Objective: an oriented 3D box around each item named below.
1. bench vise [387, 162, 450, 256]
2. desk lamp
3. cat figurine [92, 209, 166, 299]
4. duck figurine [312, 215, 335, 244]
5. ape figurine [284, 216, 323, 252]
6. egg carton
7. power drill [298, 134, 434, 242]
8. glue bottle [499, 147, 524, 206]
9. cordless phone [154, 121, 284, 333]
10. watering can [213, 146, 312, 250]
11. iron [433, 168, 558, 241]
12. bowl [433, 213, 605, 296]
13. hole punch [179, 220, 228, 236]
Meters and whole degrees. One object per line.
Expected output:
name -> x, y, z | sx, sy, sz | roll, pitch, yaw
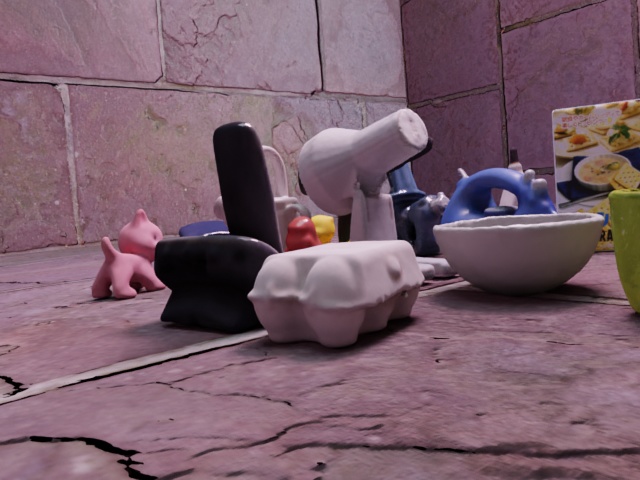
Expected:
bench vise -> 0.160, -0.084, 1.024 | 0.206, 0.220, 0.122 | -1, 6, 43
desk lamp -> 0.075, -0.056, 0.757 | 0.118, 0.213, 0.202 | -8, 6, -42
cat figurine -> -0.265, 0.016, 0.809 | 0.067, 0.118, 0.128 | -3, 4, 19
duck figurine -> 0.008, 0.003, 0.908 | 0.104, 0.086, 0.078 | -4, 4, 14
ape figurine -> -0.022, 0.018, 0.683 | 0.077, 0.092, 0.076 | -2, 5, 33
egg carton -> 0.019, 0.040, 0.478 | 0.107, 0.069, 0.151 | -2, 5, 32
power drill -> 0.081, -0.068, 0.962 | 0.229, 0.208, 0.075 | -5, 4, 1
glue bottle -> 0.340, -0.073, 0.989 | 0.078, 0.173, 0.037 | -7, 5, -25
cordless phone -> -0.095, -0.013, 0.548 | 0.147, 0.185, 0.094 | -2, 5, 33
watering can -> -0.086, -0.038, 0.831 | 0.172, 0.194, 0.101 | -3, 4, 18
iron -> 0.258, -0.037, 0.792 | 0.119, 0.141, 0.257 | -6, 4, -19
bowl -> 0.201, 0.015, 0.586 | 0.167, 0.075, 0.167 | -5, 4, 1
hole punch -> -0.159, 0.014, 0.906 | 0.109, 0.091, 0.100 | -7, 5, -30
